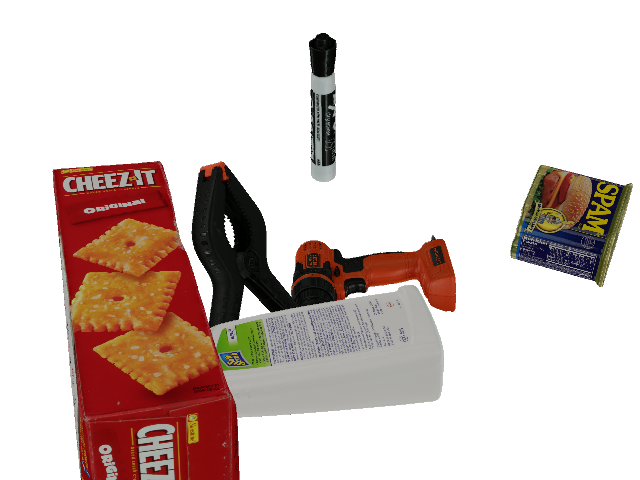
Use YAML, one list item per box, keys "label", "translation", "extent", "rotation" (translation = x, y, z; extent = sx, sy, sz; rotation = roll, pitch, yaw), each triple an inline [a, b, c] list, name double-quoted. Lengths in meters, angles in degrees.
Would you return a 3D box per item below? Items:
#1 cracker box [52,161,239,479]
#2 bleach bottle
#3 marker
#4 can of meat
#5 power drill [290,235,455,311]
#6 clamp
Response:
- label: "cracker box"
  translation: [-0.095, 0.079, 0.568]
  extent: [0.072, 0.164, 0.214]
  rotation: [-6, 34, -13]
- label: "bleach bottle"
  translation: [-0.037, 0.093, 0.833]
  extent: [0.250, 0.068, 0.102]
  rotation: [-5, 30, -8]
- label: "marker"
  translation: [0.002, -0.094, 0.760]
  extent: [0.020, 0.121, 0.020]
  rotation: [0, 43, 0]
- label: "can of meat"
  translation: [0.223, -0.016, 0.951]
  extent: [0.084, 0.057, 0.102]
  rotation: [16, 47, 17]
- label: "power drill"
  translation: [0.059, 0.051, 1.233]
  extent: [0.187, 0.057, 0.184]
  rotation: [-2, 28, 1]
- label: "clamp"
  translation: [-0.073, 0.027, 1.043]
  extent: [0.036, 0.210, 0.164]
  rotation: [-11, 0, 35]
